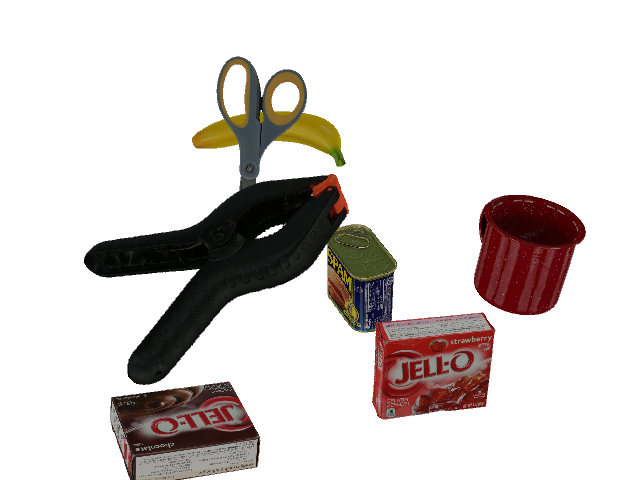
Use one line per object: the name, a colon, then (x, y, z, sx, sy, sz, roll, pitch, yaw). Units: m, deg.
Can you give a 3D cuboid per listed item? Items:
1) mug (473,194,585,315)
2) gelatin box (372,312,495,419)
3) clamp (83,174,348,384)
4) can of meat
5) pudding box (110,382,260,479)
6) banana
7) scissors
mug: (0.184, 0.009, 0.998, 0.093, 0.081, 0.117, -10, 36, -27)
gelatin box: (0.086, 0.097, 0.822, 0.089, 0.073, 0.030, -5, 29, -11)
clamp: (-0.059, 0.017, 0.650, 0.171, 0.120, 0.039, -24, -39, 3)
can of meat: (0.045, 0.045, 1.224, 0.057, 0.084, 0.102, -14, 38, -18)
pudding box: (-0.118, 0.166, 0.926, 0.113, 0.039, 0.090, -7, 26, -20)
banana: (-0.057, -0.131, 1.299, 0.198, 0.037, 0.069, 7, 39, 18)
scissors: (-0.051, -0.080, 1.034, 0.096, 0.202, 0.016, -10, 3, -4)
